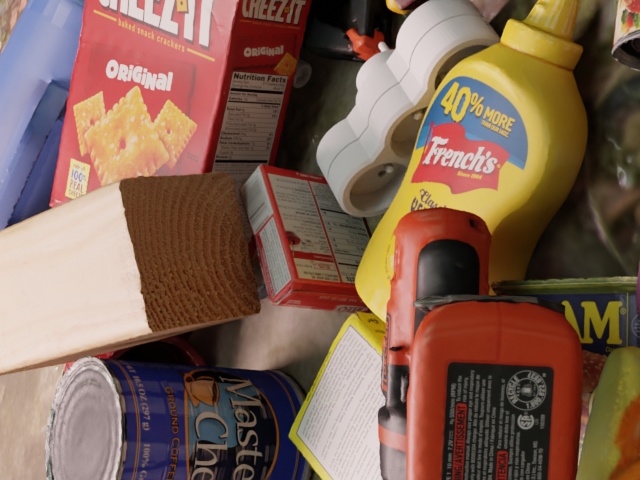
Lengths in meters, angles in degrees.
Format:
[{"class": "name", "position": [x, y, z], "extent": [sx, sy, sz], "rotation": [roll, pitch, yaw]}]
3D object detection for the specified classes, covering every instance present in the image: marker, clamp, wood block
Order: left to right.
[{"class": "wood block", "position": [-0.147, 0.027, 0.680], "extent": [0.207, 0.090, 0.090], "rotation": [-17, 84, 41]}, {"class": "marker", "position": [-0.056, -0.144, 0.764], "extent": [0.121, 0.020, 0.020], "rotation": [35, 111, 27]}, {"class": "clamp", "position": [-0.003, -0.172, 0.720], "extent": [0.120, 0.039, 0.171], "rotation": [-46, 46, 37]}]

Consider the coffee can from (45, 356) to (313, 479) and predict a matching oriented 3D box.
[{"class": "coffee can", "position": [-0.089, 0.130, 0.681], "extent": [0.103, 0.140, 0.103], "rotation": [-16, 70, 50]}]

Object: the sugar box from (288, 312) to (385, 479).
[{"class": "sugar box", "position": [0.057, 0.124, 0.574], "extent": [0.176, 0.048, 0.093], "rotation": [44, 116, 43]}]

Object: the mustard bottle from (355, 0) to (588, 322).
[{"class": "mustard bottle", "position": [0.087, -0.038, 0.559], "extent": [0.096, 0.058, 0.192], "rotation": [41, 114, 49]}]

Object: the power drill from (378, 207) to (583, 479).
[{"class": "power drill", "position": [0.054, 0.081, 0.435], "extent": [0.187, 0.057, 0.184], "rotation": [-117, 27, -85]}]

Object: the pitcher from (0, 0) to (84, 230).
[{"class": "pitcher", "position": [-0.236, -0.107, 0.933], "extent": [0.149, 0.144, 0.243], "rotation": [42, 113, 30]}]

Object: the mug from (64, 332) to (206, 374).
[{"class": "mug", "position": [-0.134, 0.096, 0.798], "extent": [0.082, 0.093, 0.117], "rotation": [16, 73, 57]}]

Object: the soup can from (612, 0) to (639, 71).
[{"class": "soup can", "position": [0.166, -0.130, 0.470], "extent": [0.069, 0.068, 0.102], "rotation": [-4, 79, 52]}]

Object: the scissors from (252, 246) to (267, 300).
[{"class": "scissors", "position": [-0.092, 0.006, 0.812], "extent": [0.202, 0.016, 0.096], "rotation": [0, 84, 51]}]

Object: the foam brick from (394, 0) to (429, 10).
[{"class": "foam brick", "position": [0.072, -0.171, 0.591], "extent": [0.078, 0.051, 0.053], "rotation": [-29, 89, 34]}]

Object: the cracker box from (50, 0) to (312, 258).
[{"class": "cracker box", "position": [-0.104, -0.095, 0.740], "extent": [0.164, 0.071, 0.214], "rotation": [28, 112, 39]}]

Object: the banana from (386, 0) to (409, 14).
[{"class": "banana", "position": [0.058, -0.240, 0.664], "extent": [0.070, 0.037, 0.198], "rotation": [138, 131, -61]}]

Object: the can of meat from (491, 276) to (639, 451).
[{"class": "can of meat", "position": [0.127, 0.061, 0.489], "extent": [0.102, 0.057, 0.084], "rotation": [-5, 81, 52]}]

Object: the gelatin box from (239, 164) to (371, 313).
[{"class": "gelatin box", "position": [-0.004, 0.001, 0.656], "extent": [0.030, 0.073, 0.089], "rotation": [-45, 50, 38]}]
